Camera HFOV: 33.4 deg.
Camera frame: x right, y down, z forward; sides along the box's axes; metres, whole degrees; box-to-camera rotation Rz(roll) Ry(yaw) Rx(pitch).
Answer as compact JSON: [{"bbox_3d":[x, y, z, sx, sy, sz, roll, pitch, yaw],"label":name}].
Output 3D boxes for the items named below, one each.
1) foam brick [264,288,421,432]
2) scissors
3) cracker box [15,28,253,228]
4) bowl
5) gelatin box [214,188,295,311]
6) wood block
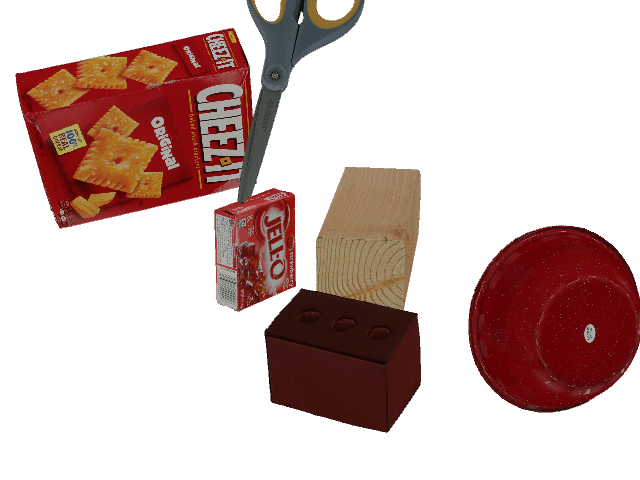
[{"bbox_3d":[0.014,0.069,0.622,0.078,0.051,0.052,11,31,22],"label":"foam brick"},{"bbox_3d":[-0.013,-0.122,0.761,0.096,0.202,0.016,-1,-17,-4],"label":"scissors"},{"bbox_3d":[-0.174,-0.106,1.053,0.213,0.072,0.164,-13,-38,-11],"label":"cracker box"},{"bbox_3d":[0.206,0.071,0.879,0.162,0.162,0.055,0,7,-16],"label":"bowl"},{"bbox_3d":[-0.054,0.007,0.910,0.030,0.089,0.073,18,27,37],"label":"gelatin box"},{"bbox_3d":[0.056,-0.003,1.163,0.091,0.090,0.206,3,25,8],"label":"wood block"}]
